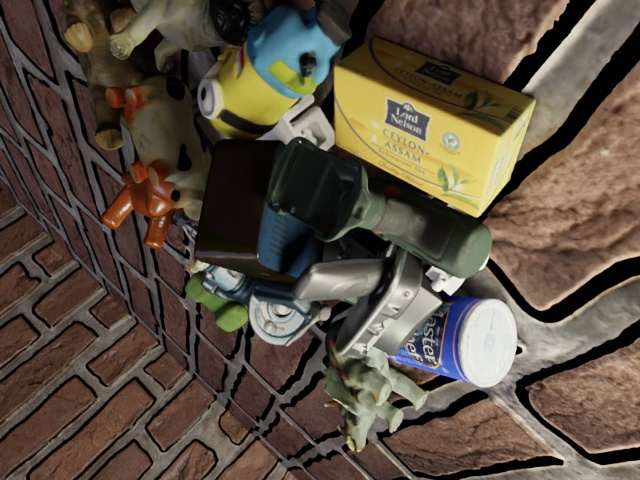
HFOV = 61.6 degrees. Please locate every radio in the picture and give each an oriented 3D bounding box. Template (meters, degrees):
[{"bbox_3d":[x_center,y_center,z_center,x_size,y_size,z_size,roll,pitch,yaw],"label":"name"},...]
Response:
[{"bbox_3d":[-0.053,-0.023,0.619,0.073,0.131,0.229,5,172,15],"label":"radio"}]

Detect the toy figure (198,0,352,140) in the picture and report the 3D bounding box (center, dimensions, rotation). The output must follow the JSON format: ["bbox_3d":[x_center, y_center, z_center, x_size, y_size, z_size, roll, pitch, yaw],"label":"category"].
[{"bbox_3d":[-0.046,-0.162,0.524,0.180,0.082,0.089,-27,117,32],"label":"toy figure"}]

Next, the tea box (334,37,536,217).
[{"bbox_3d":[0.097,-0.107,0.499,0.170,0.068,0.098,32,149,27],"label":"tea box"}]

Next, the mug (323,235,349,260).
[{"bbox_3d":[-0.002,-0.002,0.763,0.107,0.081,0.109,56,158,-5],"label":"mug"}]

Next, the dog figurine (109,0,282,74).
[{"bbox_3d":[-0.132,-0.281,0.586,0.191,0.121,0.172,-8,101,25],"label":"dog figurine"}]

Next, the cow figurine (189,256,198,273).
[{"bbox_3d":[-0.216,0.046,1.133,0.098,0.068,0.167,21,163,-23],"label":"cow figurine"}]

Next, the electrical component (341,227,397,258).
[{"bbox_3d":[0.066,0.017,0.705,0.048,0.075,0.119,36,153,16],"label":"electrical component"}]

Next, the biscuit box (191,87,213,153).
[{"bbox_3d":[-0.199,-0.148,0.859,0.059,0.063,0.202,43,152,10],"label":"biscuit box"}]

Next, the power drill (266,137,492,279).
[{"bbox_3d":[0.045,-0.035,0.550,0.232,0.086,0.207,32,-173,40],"label":"power drill"}]

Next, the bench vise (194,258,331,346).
[{"bbox_3d":[-0.075,0.078,0.806,0.241,0.129,0.223,5,138,56],"label":"bench vise"}]

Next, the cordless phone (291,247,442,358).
[{"bbox_3d":[0.032,0.076,0.610,0.146,0.184,0.089,-56,50,32],"label":"cordless phone"}]

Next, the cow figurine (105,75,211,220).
[{"bbox_3d":[-0.183,-0.118,0.706,0.086,0.127,0.194,10,122,45],"label":"cow figurine"}]

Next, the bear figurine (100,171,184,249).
[{"bbox_3d":[-0.264,-0.061,0.869,0.120,0.132,0.196,31,166,-27],"label":"bear figurine"}]

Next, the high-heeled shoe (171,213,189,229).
[{"bbox_3d":[-0.253,-0.052,1.086,0.145,0.086,0.249,25,-178,-26],"label":"high-heeled shoe"}]

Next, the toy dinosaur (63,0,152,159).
[{"bbox_3d":[-0.288,-0.231,0.777,0.470,0.105,0.199,97,154,-50],"label":"toy dinosaur"}]

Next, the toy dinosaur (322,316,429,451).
[{"bbox_3d":[0.066,0.203,0.903,0.192,0.131,0.404,22,141,36],"label":"toy dinosaur"}]

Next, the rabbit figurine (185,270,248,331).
[{"bbox_3d":[-0.128,0.061,0.968,0.121,0.170,0.159,49,-166,-1],"label":"rabbit figurine"}]
